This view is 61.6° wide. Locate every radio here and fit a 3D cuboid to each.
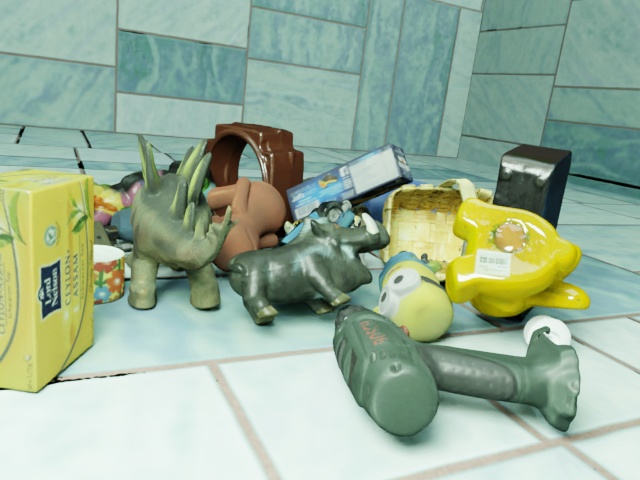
[{"bbox_3d":[0.281,-0.011,0.748,0.073,0.229,0.131,15,21,31],"label":"radio"}]

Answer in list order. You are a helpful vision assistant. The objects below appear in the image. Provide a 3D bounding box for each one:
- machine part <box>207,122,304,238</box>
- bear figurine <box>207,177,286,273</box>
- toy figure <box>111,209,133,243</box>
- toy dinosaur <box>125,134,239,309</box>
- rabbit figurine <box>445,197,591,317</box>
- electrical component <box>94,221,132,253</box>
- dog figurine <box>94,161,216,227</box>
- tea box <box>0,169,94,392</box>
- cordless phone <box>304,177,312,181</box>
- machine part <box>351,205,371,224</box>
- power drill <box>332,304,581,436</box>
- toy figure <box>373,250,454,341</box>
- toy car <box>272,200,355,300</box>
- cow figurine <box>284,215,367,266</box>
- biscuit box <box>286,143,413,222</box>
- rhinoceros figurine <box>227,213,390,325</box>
[{"bbox_3d":[-0.128,-0.108,0.980,0.201,0.201,0.087,20,23,40],"label":"machine part"},{"bbox_3d":[-0.127,-0.010,0.794,0.132,0.120,0.196,-17,24,29],"label":"bear figurine"},{"bbox_3d":[-0.263,-0.024,0.887,0.154,0.057,0.064,0,21,-42],"label":"toy figure"},{"bbox_3d":[-0.174,-0.019,0.630,0.105,0.198,0.472,-5,16,-28],"label":"toy dinosaur"},{"bbox_3d":[0.229,0.036,0.641,0.162,0.122,0.173,-1,-32,9],"label":"rabbit figurine"},{"bbox_3d":[-0.336,0.004,0.778,0.102,0.045,0.078,-11,51,-44],"label":"electrical component"},{"bbox_3d":[-0.314,-0.073,0.940,0.192,0.108,0.219,-5,10,35],"label":"dog figurine"},{"bbox_3d":[-0.247,0.029,0.461,0.068,0.169,0.098,8,16,3],"label":"tea box"},{"bbox_3d":[0.041,-0.074,1.175,0.184,0.088,0.146,15,16,14],"label":"cordless phone"},{"bbox_3d":[0.005,-0.046,0.981,0.244,0.079,0.079,19,19,37],"label":"machine part"},{"bbox_3d":[0.116,0.107,0.504,0.207,0.086,0.232,11,7,1],"label":"power drill"},{"bbox_3d":[0.118,0.063,0.678,0.089,0.082,0.180,15,11,3],"label":"toy figure"},{"bbox_3d":[-0.007,0.026,0.703,0.161,0.103,0.109,-41,4,-14],"label":"toy car"},{"bbox_3d":[-0.004,-0.002,0.838,0.168,0.098,0.068,11,18,42],"label":"cow figurine"},{"bbox_3d":[0.045,-0.086,0.873,0.203,0.059,0.063,-22,-11,27],"label":"biscuit box"},{"bbox_3d":[-0.009,0.029,0.613,0.190,0.112,0.073,-16,-15,-13],"label":"rhinoceros figurine"}]
